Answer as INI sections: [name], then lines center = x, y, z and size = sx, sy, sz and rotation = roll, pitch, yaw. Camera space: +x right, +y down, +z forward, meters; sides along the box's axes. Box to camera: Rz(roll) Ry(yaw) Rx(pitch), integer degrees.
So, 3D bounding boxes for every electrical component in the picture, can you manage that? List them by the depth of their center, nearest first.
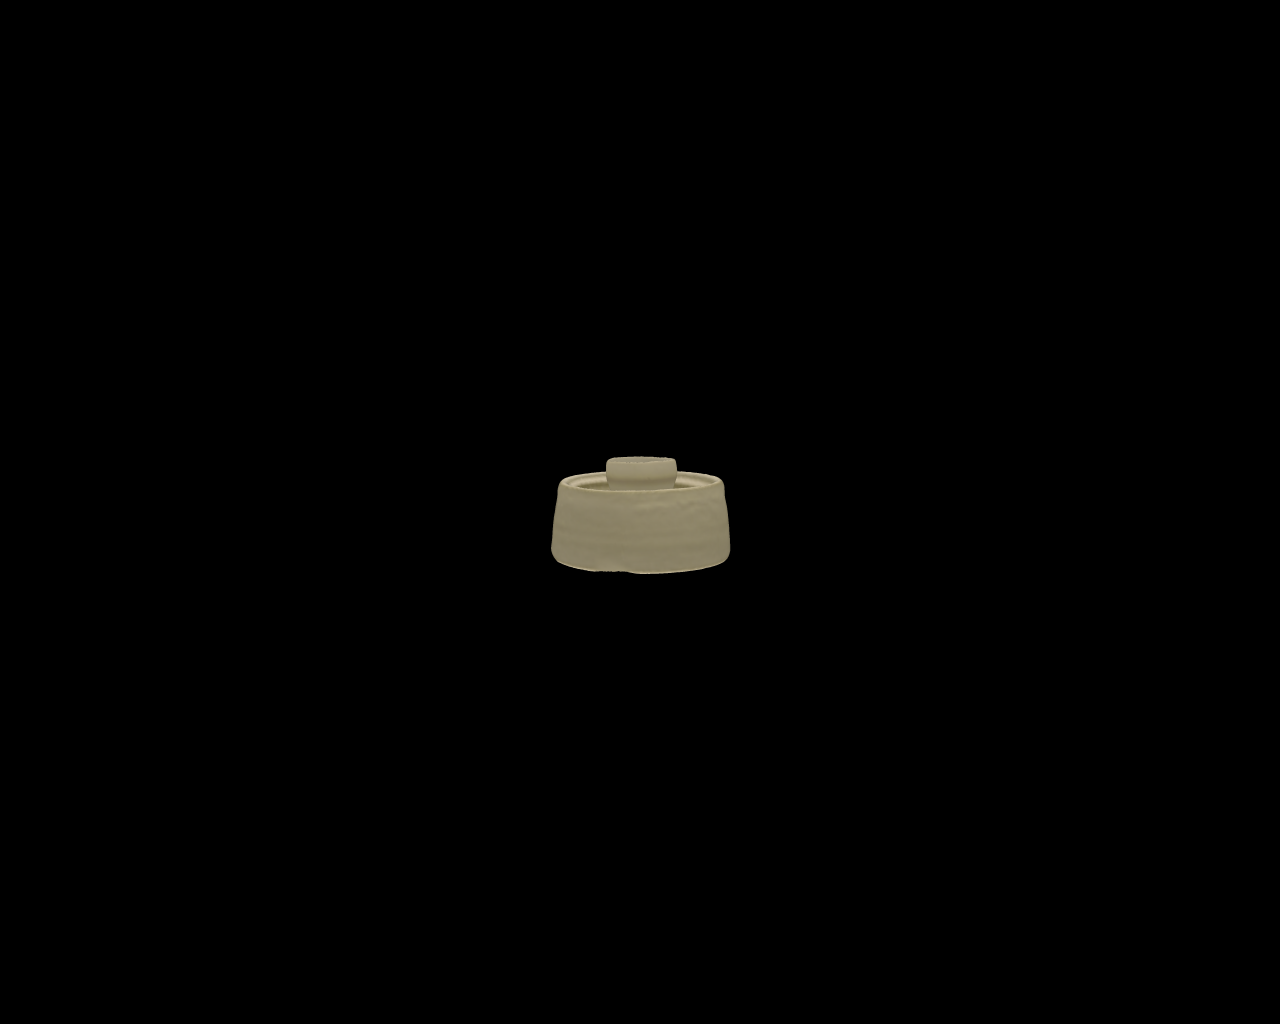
[electrical component]
center = 0.001, -0.003, 0.650
size = 0.108, 0.060, 0.108
rotation = 0, 9, 0
